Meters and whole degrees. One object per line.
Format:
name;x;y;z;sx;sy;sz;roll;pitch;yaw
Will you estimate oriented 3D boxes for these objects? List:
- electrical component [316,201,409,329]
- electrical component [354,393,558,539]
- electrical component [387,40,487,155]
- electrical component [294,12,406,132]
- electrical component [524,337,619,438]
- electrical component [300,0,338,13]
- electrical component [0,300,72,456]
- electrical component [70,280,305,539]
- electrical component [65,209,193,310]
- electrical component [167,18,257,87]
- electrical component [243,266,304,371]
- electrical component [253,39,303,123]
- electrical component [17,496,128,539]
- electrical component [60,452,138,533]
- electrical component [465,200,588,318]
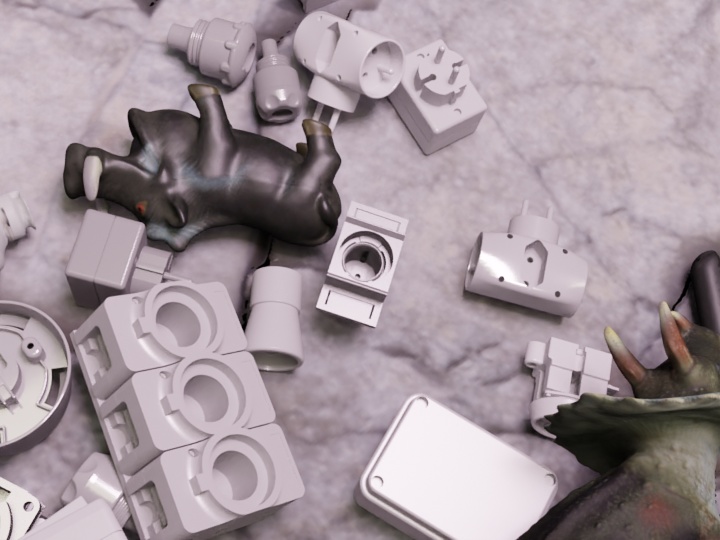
electrical component;0.000;0.000;0.733;0.042;0.063;0.081;19;69;-2
electrical component;0.061;0.140;0.695;0.113;0.057;0.078;31;69;3
electrical component;0.057;-0.135;0.783;0.047;0.076;0.065;-28;77;-16
electrical component;-0.014;-0.140;0.784;0.077;0.043;0.079;33;108;40
electrical component;0.142;0.083;0.734;0.066;0.048;0.055;16;62;-2
electrical component;0.031;-0.280;0.816;0.186;0.105;0.060;-25;76;-16
electrical component;-0.229;0.069;0.675;0.099;0.064;0.099;3;70;-7
electrical component;-0.106;0.088;0.668;0.089;0.062;0.150;-9;69;-43
electrical component;-0.147;0.002;0.710;0.077;0.065;0.047;15;69;-3
electrical component;-0.109;-0.164;0.787;0.062;0.048;0.048;17;69;5
electrical component;-0.058;0.031;0.726;0.044;0.044;0.065;6;65;-6
electrical component;-0.062;-0.141;0.790;0.035;0.035;0.061;-8;70;-11
electrical component;-0.164;0.171;0.567;0.096;0.061;0.061;-27;64;-19
electrical component;-0.151;0.145;0.670;0.062;0.043;0.043;33;69;3
electrical component;0.121;-0.013;0.766;0.077;0.043;0.079;15;68;-3
